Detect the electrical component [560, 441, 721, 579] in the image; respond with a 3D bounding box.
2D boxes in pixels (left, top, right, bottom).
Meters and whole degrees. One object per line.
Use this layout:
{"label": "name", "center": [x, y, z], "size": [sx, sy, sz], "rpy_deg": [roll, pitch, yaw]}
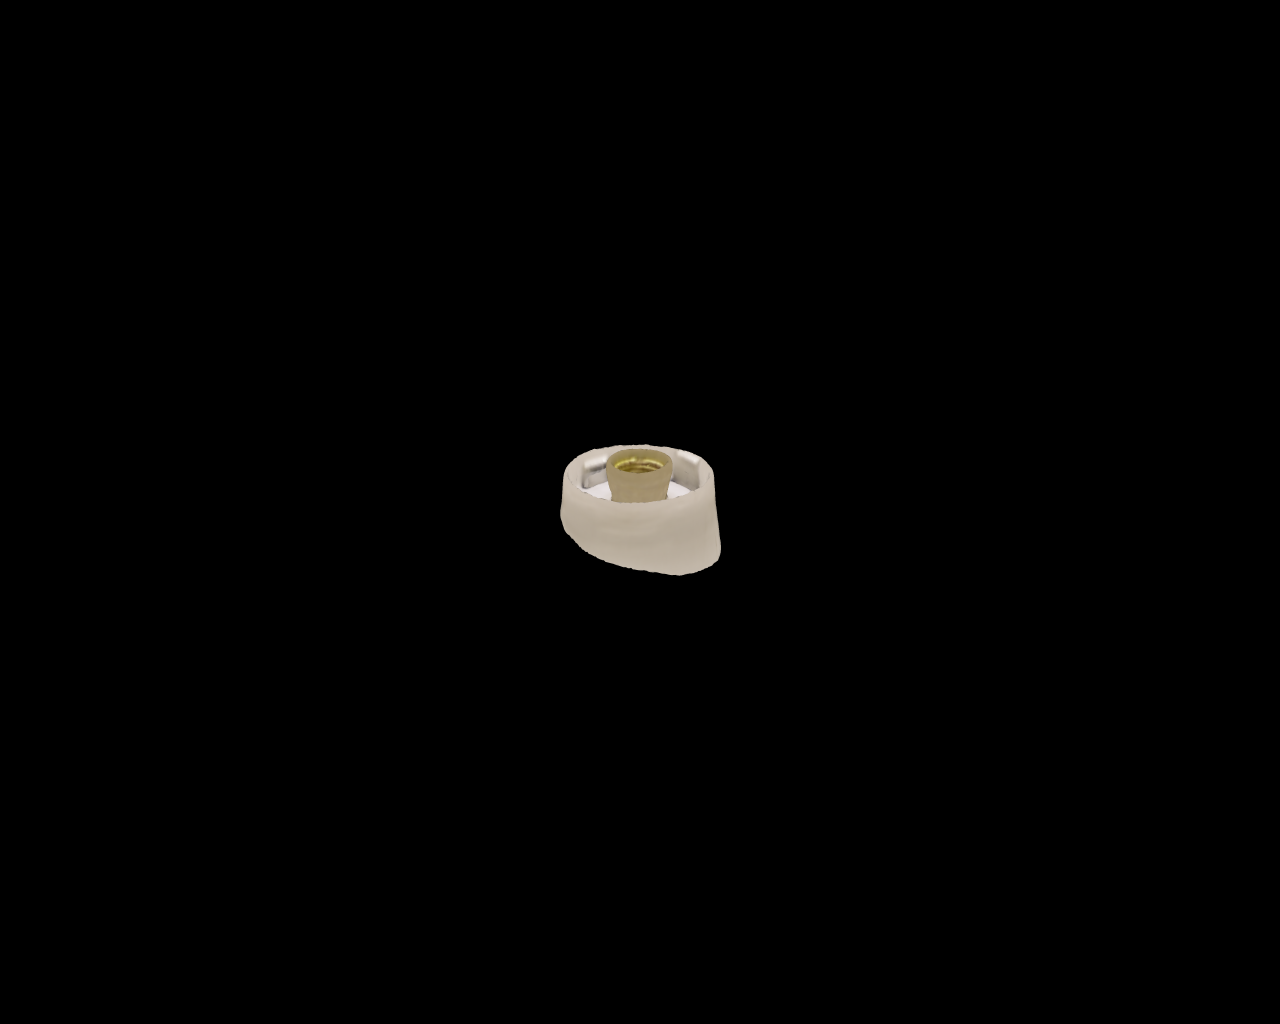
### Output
{"label": "electrical component", "center": [0.001, -0.003, 0.650], "size": [0.099, 0.064, 0.099], "rpy_deg": [0, 25, 0]}
